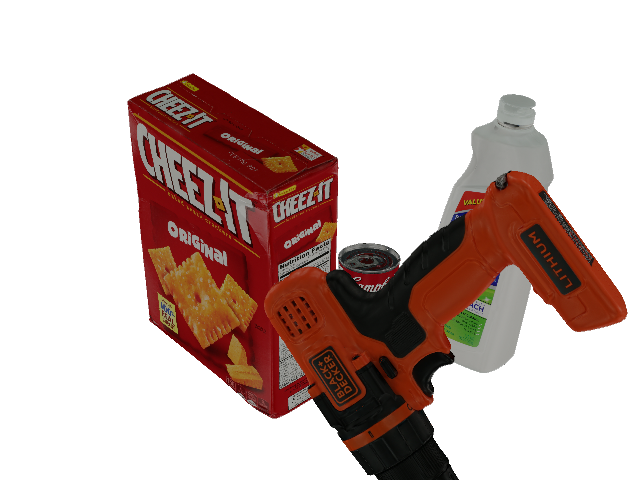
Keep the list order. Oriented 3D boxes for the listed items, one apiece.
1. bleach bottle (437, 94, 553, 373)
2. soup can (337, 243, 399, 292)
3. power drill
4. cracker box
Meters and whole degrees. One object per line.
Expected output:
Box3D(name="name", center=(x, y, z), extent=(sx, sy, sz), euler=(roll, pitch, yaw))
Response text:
Box3D(name="bleach bottle", center=(0.145, -0.010, 0.942), extent=(0.103, 0.251, 0.067), euler=(28, 36, 33))
Box3D(name="soup can", center=(0.051, 0.063, 1.187), extent=(0.068, 0.102, 0.068), euler=(1, 26, -1))
Box3D(name="power drill", center=(0.081, 0.062, 0.631), extent=(0.188, 0.184, 0.057), euler=(-35, -2, 17))
Box3D(name="cracker box", center=(-0.067, 0.007, 0.802), extent=(0.072, 0.214, 0.164), euler=(-29, 46, -33))
